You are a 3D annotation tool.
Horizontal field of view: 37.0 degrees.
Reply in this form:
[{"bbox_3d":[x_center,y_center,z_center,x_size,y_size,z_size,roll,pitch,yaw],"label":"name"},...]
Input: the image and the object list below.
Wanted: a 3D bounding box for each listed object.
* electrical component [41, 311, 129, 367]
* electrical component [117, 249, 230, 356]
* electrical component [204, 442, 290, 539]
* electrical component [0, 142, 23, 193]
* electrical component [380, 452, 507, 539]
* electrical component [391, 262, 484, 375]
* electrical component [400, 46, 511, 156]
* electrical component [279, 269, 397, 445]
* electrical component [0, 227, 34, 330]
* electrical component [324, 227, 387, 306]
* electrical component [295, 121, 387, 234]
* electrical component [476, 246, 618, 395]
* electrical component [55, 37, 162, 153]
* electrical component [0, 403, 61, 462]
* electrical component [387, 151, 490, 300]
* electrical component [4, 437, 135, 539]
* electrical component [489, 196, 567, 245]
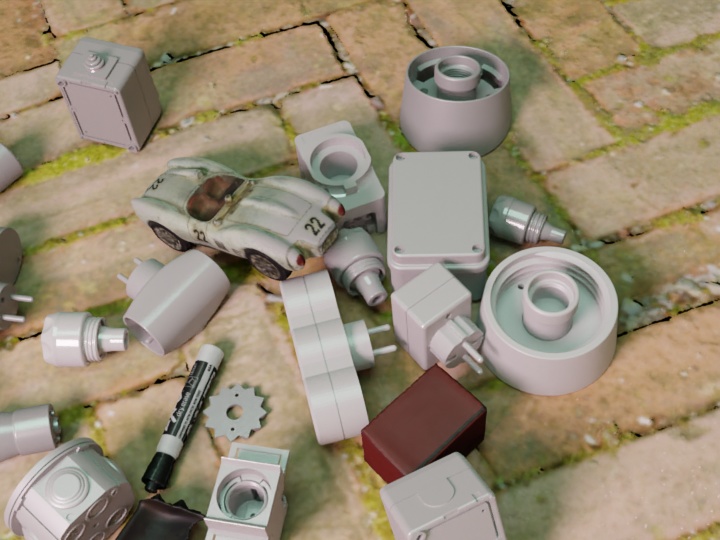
[{"bbox_3d":[-0.211,0.054,0.831,0.062,0.043,0.043,0,57,3],"label":"electrical component"},{"bbox_3d":[-0.157,0.017,0.850,0.079,0.044,0.077,32,64,23],"label":"electrical component"},{"bbox_3d":[-0.075,0.163,0.735,0.042,0.063,0.081,8,58,9],"label":"electrical component"},{"bbox_3d":[-0.329,-0.079,0.930,0.040,0.040,0.078,33,65,23],"label":"electrical component"},{"bbox_3d":[0.058,0.177,0.706,0.062,0.096,0.061,-24,30,-11],"label":"electrical component"},{"bbox_3d":[0.065,0.047,0.799,0.047,0.065,0.076,-34,60,-17],"label":"electrical component"},{"bbox_3d":[0.084,-0.150,0.944,0.099,0.064,0.099,-1,43,1],"label":"electrical component"},{"bbox_3d":[-0.011,0.059,0.805,0.074,0.052,0.138,-14,56,-4],"label":"electrical component"},{"bbox_3d":[-0.295,0.027,0.849,0.074,0.052,0.138,6,57,8],"label":"electrical component"},{"bbox_3d":[0.000,0.000,0.849,0.043,0.043,0.062,-25,59,-11],"label":"electrical component"},{"bbox_3d":[-0.016,-0.074,0.892,0.050,0.055,0.089,-20,57,-8],"label":"electrical component"},{"bbox_3d":[0.141,0.032,0.805,0.108,0.060,0.108,-2,56,3],"label":"electrical component"},{"bbox_3d":[-0.218,-0.160,0.941,0.062,0.096,0.061,14,59,13],"label":"electrical component"},{"bbox_3d":[-0.255,0.120,0.792,0.065,0.044,0.044,-10,56,-8],"label":"electrical component"},{"bbox_3d":[0.062,-0.037,0.857,0.078,0.057,0.113,-1,54,4],"label":"electrical component"},{"bbox_3d":[-0.198,0.159,0.739,0.051,0.080,0.080,37,66,19],"label":"electrical component"},{"bbox_3d":[0.136,-0.036,0.867,0.061,0.035,0.035,21,61,14],"label":"electrical component"}]
